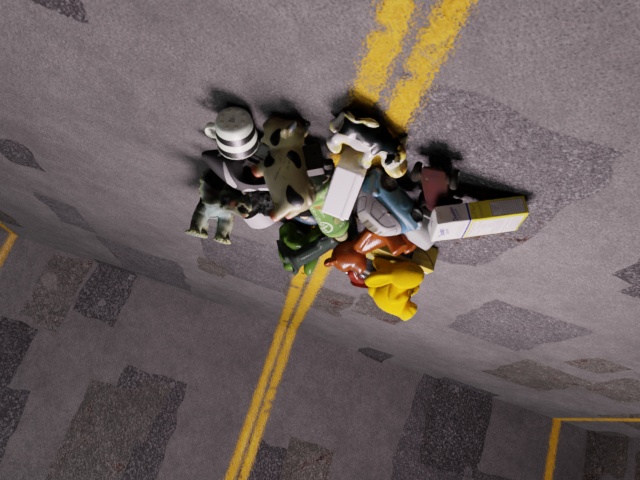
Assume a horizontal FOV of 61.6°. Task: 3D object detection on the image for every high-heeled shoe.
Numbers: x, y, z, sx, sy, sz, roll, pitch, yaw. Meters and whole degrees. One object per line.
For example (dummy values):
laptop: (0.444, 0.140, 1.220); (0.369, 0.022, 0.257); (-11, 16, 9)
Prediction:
high-heeled shoe: (-0.133, -0.160, 1.186); (0.249, 0.086, 0.145); (17, 163, -18)

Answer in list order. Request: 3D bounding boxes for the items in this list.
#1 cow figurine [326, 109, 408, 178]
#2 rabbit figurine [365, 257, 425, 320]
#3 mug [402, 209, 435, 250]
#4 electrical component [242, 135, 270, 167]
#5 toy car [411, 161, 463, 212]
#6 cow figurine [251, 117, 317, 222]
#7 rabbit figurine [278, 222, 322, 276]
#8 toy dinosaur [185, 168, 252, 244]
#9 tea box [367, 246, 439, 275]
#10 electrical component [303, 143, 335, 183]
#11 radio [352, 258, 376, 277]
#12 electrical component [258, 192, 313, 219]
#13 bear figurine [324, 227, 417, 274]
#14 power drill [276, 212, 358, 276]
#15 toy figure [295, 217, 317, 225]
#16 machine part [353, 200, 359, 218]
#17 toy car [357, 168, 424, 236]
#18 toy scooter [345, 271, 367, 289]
cow figurine: (0.102, -0.175, 0.963); (0.167, 0.068, 0.098); (24, 154, -18)
rabbit figurine: (0.202, 0.104, 1.385); (0.162, 0.122, 0.173); (29, 148, -1)
mug: (0.216, -0.039, 1.202); (0.107, 0.081, 0.109); (29, 165, 0)
electrical component: (-0.097, -0.172, 1.137); (0.119, 0.075, 0.048); (19, 163, -14)
toy car: (0.232, -0.102, 1.054); (0.089, 0.053, 0.202); (17, 166, 22)
cow figurine: (-0.062, -0.146, 1.031); (0.127, 0.195, 0.085); (-24, 172, 28)
rabbit figurine: (-0.041, 0.012, 1.500); (0.121, 0.159, 0.170); (40, 138, -25)
toy dinosaur: (-0.269, -0.091, 1.414); (0.131, 0.192, 0.405); (18, 178, -14)
tea box: (0.212, 0.033, 1.411); (0.169, 0.068, 0.098); (23, 160, -10)
electrical component: (-0.022, -0.151, 1.095); (0.102, 0.078, 0.045); (-15, 155, 3)
radio: (0.163, 0.076, 1.531); (0.229, 0.073, 0.131); (25, 173, -21)
electrical component: (-0.063, -0.085, 1.257); (0.115, 0.058, 0.134); (7, -169, 29)
bear figurine: (0.116, 0.028, 1.293); (0.132, 0.196, 0.120); (50, -160, 18)
power drill: (-0.003, -0.004, 1.359); (0.086, 0.207, 0.231); (60, 178, 37)
toy figure: (-0.069, -0.086, 1.360); (0.154, 0.057, 0.064); (24, 173, -18)
machine part: (0.085, -0.094, 1.197); (0.138, 0.039, 0.084); (35, 113, -23)
toy car: (0.132, -0.063, 1.118); (0.161, 0.103, 0.109); (49, 167, -4)
toy scooter: (0.129, 0.109, 1.688); (0.135, 0.075, 0.183); (2, 159, 42)
